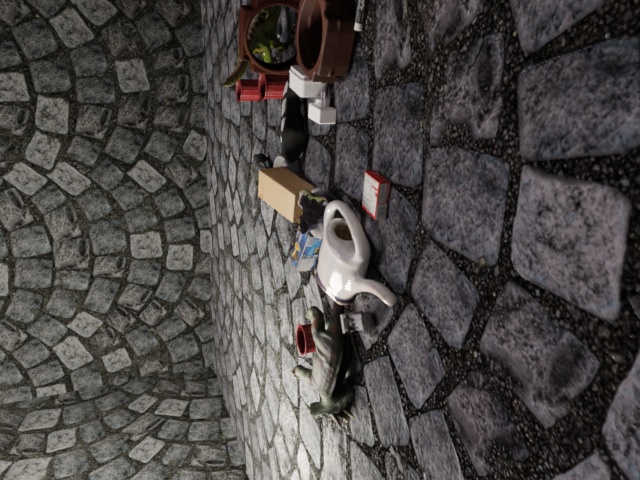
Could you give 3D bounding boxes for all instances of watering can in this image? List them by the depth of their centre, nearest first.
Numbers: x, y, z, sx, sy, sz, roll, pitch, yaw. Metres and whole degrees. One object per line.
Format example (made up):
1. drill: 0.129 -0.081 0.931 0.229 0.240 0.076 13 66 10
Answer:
1. watering can: 0.070 0.066 1.184 0.104 0.219 0.355 -6 46 -20

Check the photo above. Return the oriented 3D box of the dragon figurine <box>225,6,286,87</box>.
1. dragon figurine: -0.185 -0.637 1.525 0.122 0.237 0.420 15 43 8

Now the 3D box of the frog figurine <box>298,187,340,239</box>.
1. frog figurine: 0.004 -0.069 1.380 0.122 0.138 0.159 -22 -11 13
